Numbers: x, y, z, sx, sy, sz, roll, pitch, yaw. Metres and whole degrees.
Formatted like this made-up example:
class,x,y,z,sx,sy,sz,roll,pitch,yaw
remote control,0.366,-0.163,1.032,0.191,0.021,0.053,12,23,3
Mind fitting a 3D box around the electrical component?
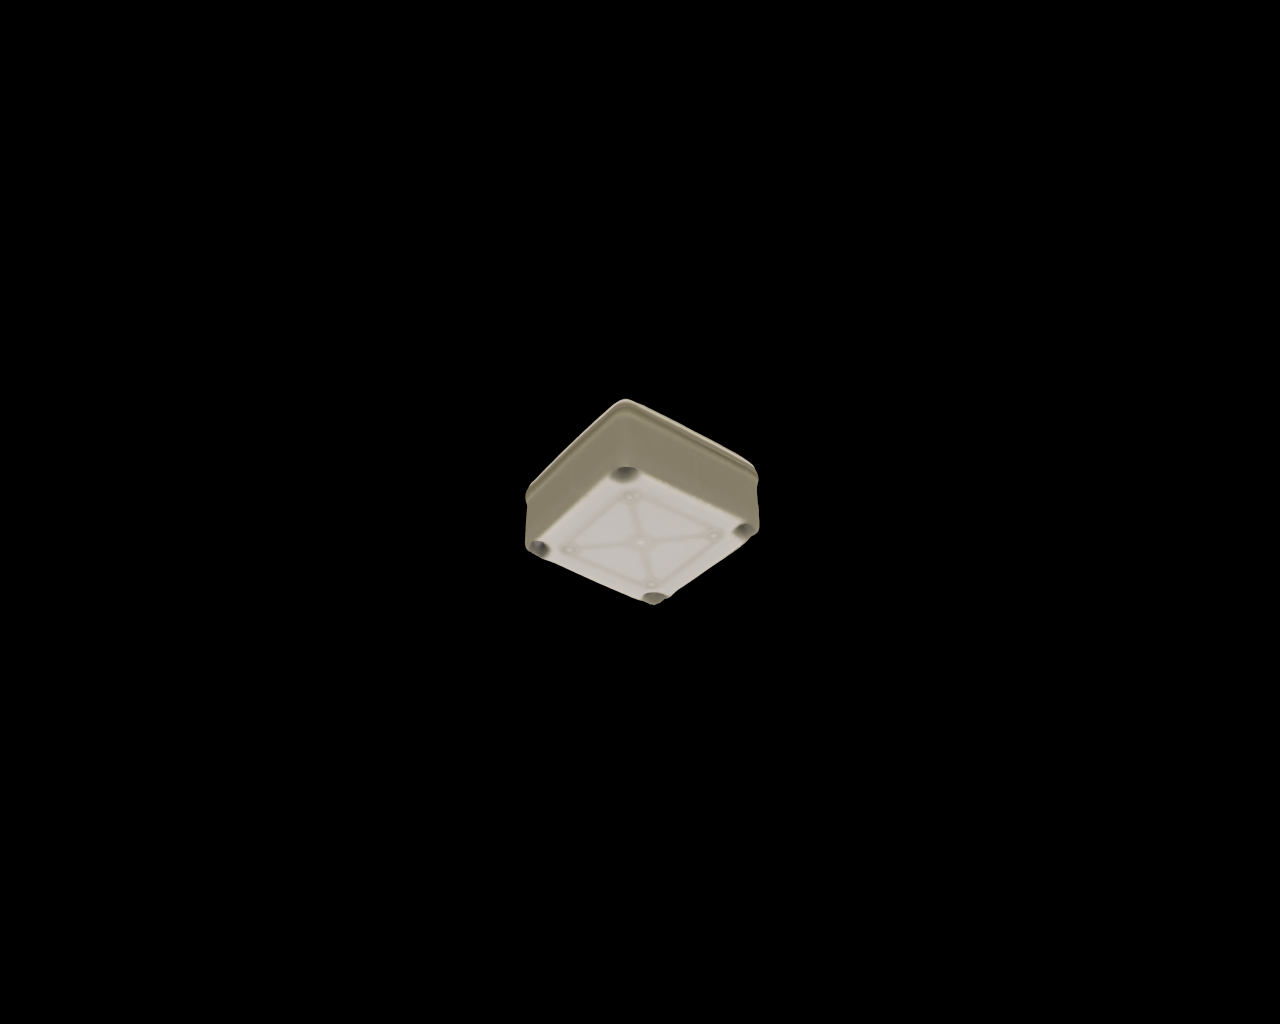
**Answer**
class,x,y,z,sx,sy,sz,roll,pitch,yaw
electrical component,0.001,-0.003,0.650,0.109,0.056,0.108,25,-45,-28
